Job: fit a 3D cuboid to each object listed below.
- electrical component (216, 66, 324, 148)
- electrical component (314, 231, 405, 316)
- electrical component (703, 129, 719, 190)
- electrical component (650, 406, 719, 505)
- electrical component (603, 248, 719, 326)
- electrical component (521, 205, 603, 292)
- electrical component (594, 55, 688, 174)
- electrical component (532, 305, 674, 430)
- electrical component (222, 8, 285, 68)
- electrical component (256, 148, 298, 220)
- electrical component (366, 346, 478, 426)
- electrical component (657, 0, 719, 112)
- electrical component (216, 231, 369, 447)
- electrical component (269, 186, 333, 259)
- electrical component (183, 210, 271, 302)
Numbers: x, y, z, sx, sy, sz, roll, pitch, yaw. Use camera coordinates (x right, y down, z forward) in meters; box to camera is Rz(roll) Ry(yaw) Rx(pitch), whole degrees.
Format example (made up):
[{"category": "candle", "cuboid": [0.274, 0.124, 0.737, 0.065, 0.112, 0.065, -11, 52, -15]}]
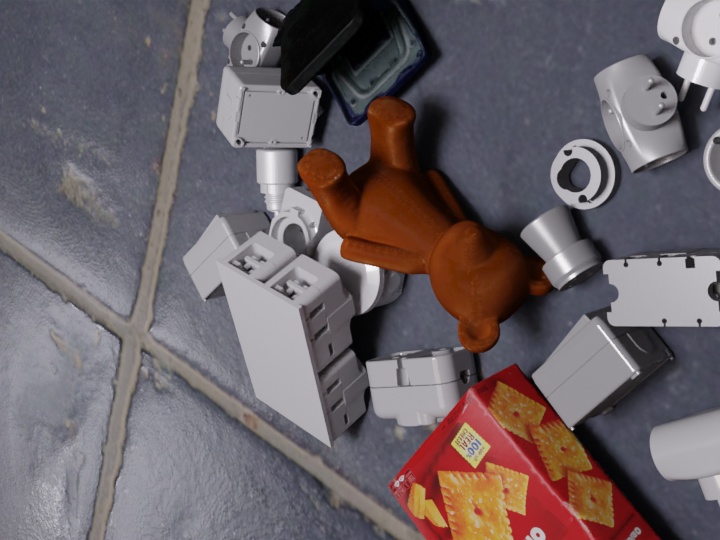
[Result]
[{"category": "electrical component", "cuboid": [-0.082, -0.155, 1.012, 0.061, 0.096, 0.061, 51, 137, 49]}, {"category": "electrical component", "cuboid": [0.000, 0.000, 0.989, 0.080, 0.051, 0.080, 8, 103, 40]}, {"category": "electrical component", "cuboid": [0.271, -0.078, 0.744, 0.055, 0.047, 0.055, 8, 103, 40]}, {"category": "electrical component", "cuboid": [0.265, 0.143, 0.789, 0.077, 0.044, 0.079, -25, 81, 41]}, {"category": "electrical component", "cuboid": [0.233, 0.012, 0.786, 0.089, 0.056, 0.050, -2, 96, 41]}, {"category": "electrical component", "cuboid": [0.160, -0.017, 0.852, 0.045, 0.045, 0.055, -43, 70, 37]}, {"category": "electrical component", "cuboid": [0.206, -0.117, 0.777, 0.044, 0.079, 0.077, -20, 82, 1]}, {"category": "electrical component", "cuboid": [0.182, 0.076, 0.838, 0.061, 0.062, 0.096, 55, 127, 20]}, {"category": "electrical component", "cuboid": [-0.108, -0.221, 1.049, 0.079, 0.044, 0.077, 46, 124, 26]}, {"category": "electrical component", "cuboid": [-0.081, -0.087, 1.052, 0.040, 0.040, 0.078, 8, 103, 40]}, {"category": "electrical component", "cuboid": [0.057, 0.103, 0.957, 0.095, 0.054, 0.059, -9, 92, 42]}, {"category": "electrical component", "cuboid": [0.247, -0.152, 0.753, 0.077, 0.044, 0.079, 33, 120, 33]}, {"category": "electrical component", "cuboid": [-0.057, 0.063, 0.999, 0.105, 0.060, 0.186, 28, 144, 34]}, {"category": "electrical component", "cuboid": [-0.049, -0.031, 1.024, 0.050, 0.056, 0.089, 28, 115, 34]}, {"category": "electrical component", "cuboid": [-0.134, -0.014, 1.096, 0.096, 0.062, 0.061, -41, 71, 38]}]
